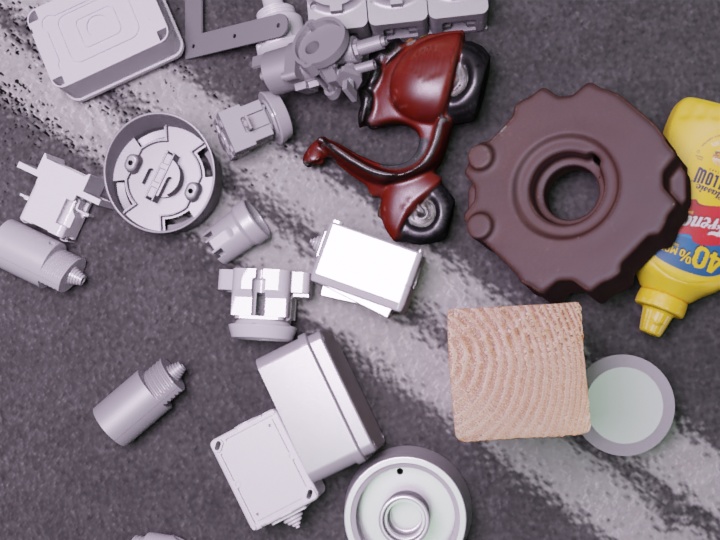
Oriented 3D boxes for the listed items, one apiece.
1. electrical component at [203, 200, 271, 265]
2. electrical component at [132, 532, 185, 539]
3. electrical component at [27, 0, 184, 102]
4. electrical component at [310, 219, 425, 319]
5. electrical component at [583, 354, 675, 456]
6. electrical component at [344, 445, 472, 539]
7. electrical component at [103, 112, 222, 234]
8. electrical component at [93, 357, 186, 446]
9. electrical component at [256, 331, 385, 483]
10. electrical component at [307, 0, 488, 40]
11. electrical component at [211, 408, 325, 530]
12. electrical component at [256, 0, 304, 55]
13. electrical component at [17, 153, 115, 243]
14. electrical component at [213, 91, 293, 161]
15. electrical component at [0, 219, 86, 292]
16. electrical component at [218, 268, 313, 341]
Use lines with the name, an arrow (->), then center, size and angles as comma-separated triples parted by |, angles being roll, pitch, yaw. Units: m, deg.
electrical component -> -0.106, -0.032, 0.923 | 0.046, 0.040, 0.040 | -35, 83, 8
electrical component -> -0.180, 0.242, 0.905 | 0.062, 0.043, 0.043 | 7, 86, 7
electrical component -> -0.220, -0.204, 0.938 | 0.113, 0.057, 0.078 | -24, 83, 3
electrical component -> 0.000, 0.000, 0.898 | 0.096, 0.062, 0.061 | 19, 88, 7
electrical component -> 0.211, 0.109, 0.874 | 0.080, 0.051, 0.080 | 0, 85, 5
electrical component -> 0.038, 0.200, 0.879 | 0.108, 0.060, 0.108 | 0, 85, 5
electrical component -> -0.167, -0.079, 0.919 | 0.099, 0.064, 0.099 | 0, 85, 5
electrical component -> -0.182, 0.107, 0.916 | 0.081, 0.043, 0.043 | -40, 83, 1
electrical component -> -0.031, 0.109, 0.884 | 0.057, 0.078, 0.113 | -27, 83, 6
electrical component -> 0.030, -0.247, 0.915 | 0.150, 0.062, 0.089 | -5, 85, 5
electrical component -> -0.072, 0.168, 0.892 | 0.062, 0.061, 0.096 | -28, 83, 3
electrical component -> -0.071, -0.212, 0.931 | 0.048, 0.048, 0.062 | -15, 77, 4
electrical component -> -0.260, -0.062, 0.939 | 0.081, 0.042, 0.063 | 25, 92, 8
electrical component -> -0.091, -0.124, 0.919 | 0.055, 0.066, 0.048 | -24, 92, -13
electrical component -> -0.276, -0.008, 0.934 | 0.081, 0.043, 0.043 | 25, 88, 7
electrical component -> -0.081, 0.030, 0.906 | 0.078, 0.058, 0.057 | 2, 83, 7
